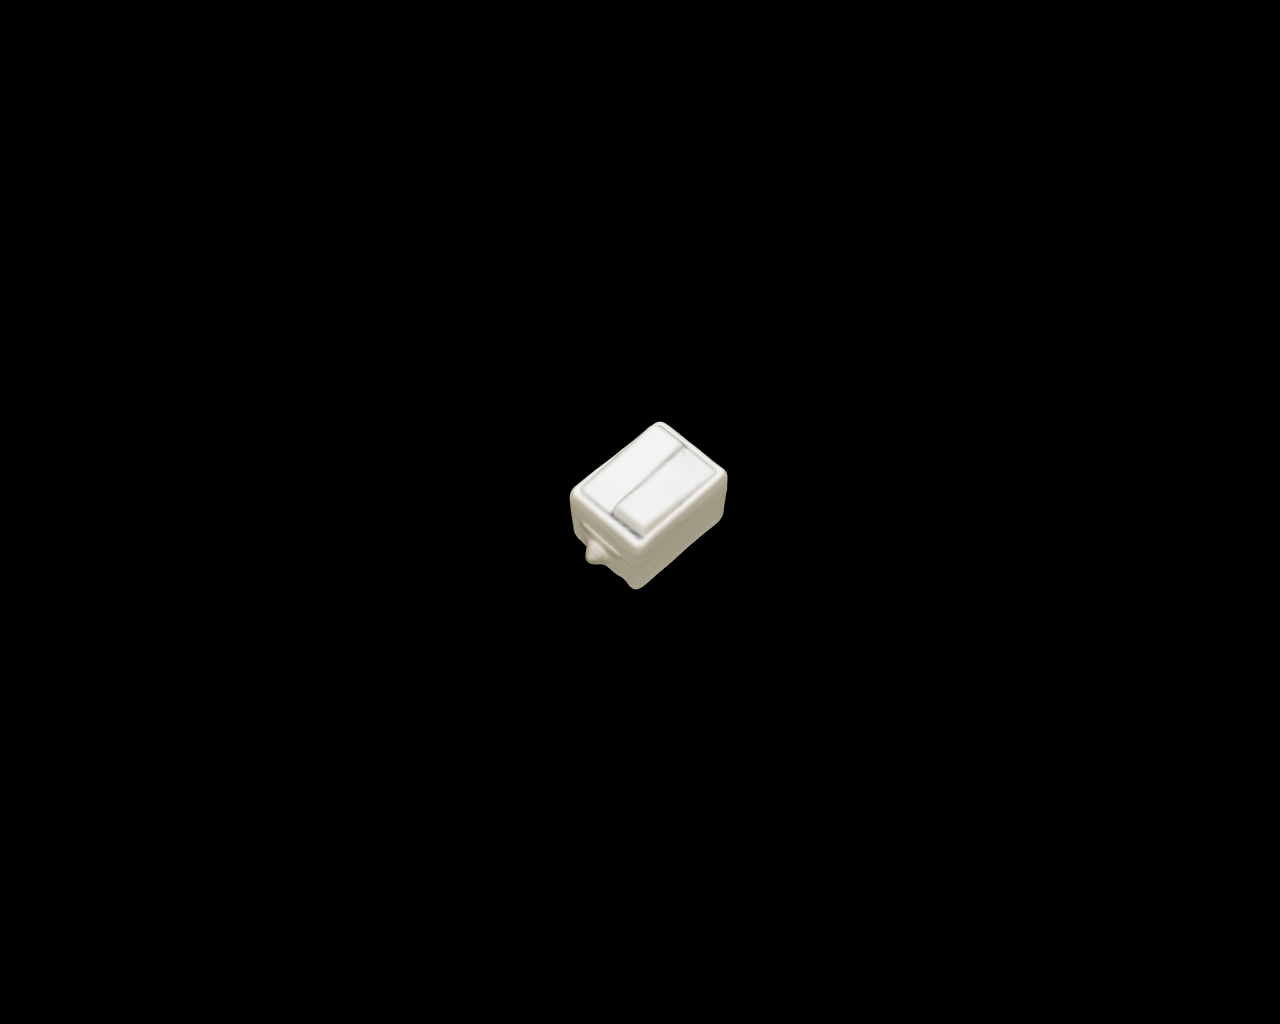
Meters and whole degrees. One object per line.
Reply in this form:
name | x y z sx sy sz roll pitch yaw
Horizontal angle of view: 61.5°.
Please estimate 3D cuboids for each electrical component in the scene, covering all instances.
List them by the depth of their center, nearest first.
electrical component | 0.001 -0.003 0.650 0.096 0.062 0.061 -39 -24 -22
